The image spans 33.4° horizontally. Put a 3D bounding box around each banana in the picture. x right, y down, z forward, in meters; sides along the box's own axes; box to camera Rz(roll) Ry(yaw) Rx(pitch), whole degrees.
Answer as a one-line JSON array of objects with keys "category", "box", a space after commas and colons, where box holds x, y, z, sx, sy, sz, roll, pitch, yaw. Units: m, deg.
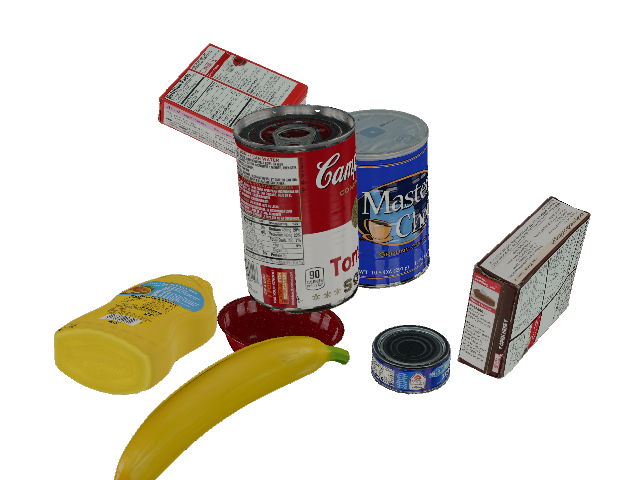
[{"category": "banana", "box": [-0.071, 0.119, 0.760, 0.198, 0.069, 0.037, -30, 39, -2]}]

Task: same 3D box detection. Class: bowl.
[{"category": "bowl", "box": [-0.052, 0.127, 1.360, 0.162, 0.055, 0.162, 5, 23, -2]}]

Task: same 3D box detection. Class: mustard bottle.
[{"category": "mustard bottle", "box": [-0.147, 0.073, 0.957, 0.096, 0.058, 0.191, 9, 20, 19]}]

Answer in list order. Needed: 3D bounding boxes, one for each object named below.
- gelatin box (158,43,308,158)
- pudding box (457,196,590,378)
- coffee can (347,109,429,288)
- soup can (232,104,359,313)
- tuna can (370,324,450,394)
[{"category": "gelatin box", "box": [-0.065, -0.101, 0.794, 0.089, 0.073, 0.030, 25, -37, 11]}, {"category": "pudding box", "box": [0.146, 0.033, 0.765, 0.039, 0.090, 0.113, 25, 42, 27]}, {"category": "coffee can", "box": [0.052, -0.040, 1.013, 0.103, 0.140, 0.103, -3, 29, 2]}, {"category": "soup can", "box": [-0.013, -0.018, 0.605, 0.068, 0.102, 0.068, -2, 25, 1]}, {"category": "tuna can", "box": [0.097, 0.127, 1.149, 0.086, 0.034, 0.086, -1, 29, 0]}]
